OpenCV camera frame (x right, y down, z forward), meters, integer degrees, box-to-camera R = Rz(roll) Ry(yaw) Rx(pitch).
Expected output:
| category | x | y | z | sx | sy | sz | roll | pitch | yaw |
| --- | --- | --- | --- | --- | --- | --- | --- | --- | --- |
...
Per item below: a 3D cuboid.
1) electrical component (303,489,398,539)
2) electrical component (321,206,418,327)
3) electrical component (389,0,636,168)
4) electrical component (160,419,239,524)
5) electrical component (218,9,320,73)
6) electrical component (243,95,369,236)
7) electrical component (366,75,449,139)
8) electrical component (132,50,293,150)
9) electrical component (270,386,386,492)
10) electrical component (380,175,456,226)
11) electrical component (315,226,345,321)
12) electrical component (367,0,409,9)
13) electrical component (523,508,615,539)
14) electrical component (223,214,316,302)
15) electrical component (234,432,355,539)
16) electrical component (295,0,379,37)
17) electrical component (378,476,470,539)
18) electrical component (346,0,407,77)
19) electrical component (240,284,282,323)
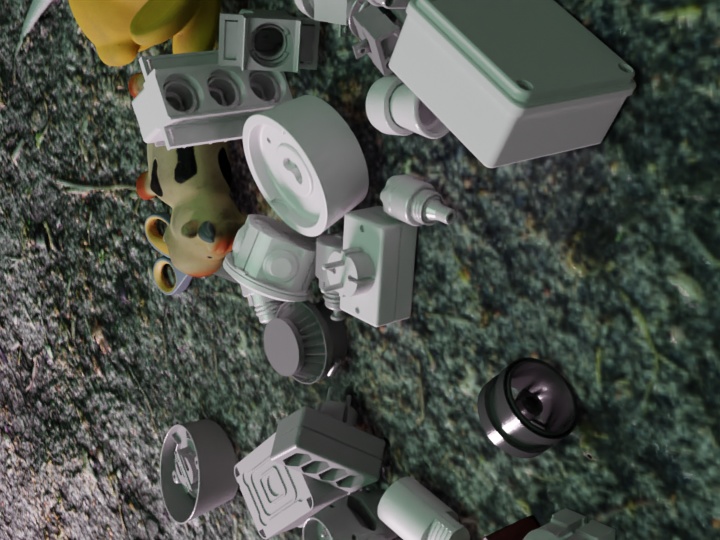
| category | x | y | z | sx | sy | sz | roll | pitch | yaw |
| --- | --- | --- | --- | --- | --- | --- | --- | --- | --- |
| electrical component | 0.005 | 0.230 | 0.902 | 0.079 | 0.077 | 0.043 | 50 | 134 | 29 |
| electrical component | 0.000 | 0.000 | 0.840 | 0.047 | 0.076 | 0.083 | 25 | 119 | 45 |
| electrical component | 0.093 | -0.123 | 0.664 | 0.108 | 0.109 | 0.056 | 51 | 138 | 29 |
| electrical component | -0.172 | 0.207 | 1.122 | 0.099 | 0.064 | 0.099 | 18 | 115 | 47 |
| electrical component | -0.076 | -0.189 | 0.881 | 0.063 | 0.081 | 0.042 | -119 | 32 | -65 |
| electrical component | -0.038 | -0.088 | 0.866 | 0.108 | 0.060 | 0.108 | 41 | 150 | 30 |
| electrical component | 0.037 | -0.120 | 0.784 | 0.055 | 0.045 | 0.045 | 14 | 111 | 49 |
| electrical component | -0.126 | -0.143 | 0.916 | 0.063 | 0.121 | 0.078 | -27 | 80 | 54 |
| electrical component | -0.023 | 0.137 | 0.919 | 0.047 | 0.083 | 0.075 | -36 | 34 | 49 |
| electrical component | 0.046 | -0.049 | 0.803 | 0.061 | 0.035 | 0.035 | 26 | 120 | 41 |
| electrical component | -0.017 | 0.004 | 0.891 | 0.040 | 0.040 | 0.078 | 24 | 119 | 45 |
| electrical component | 0.040 | -0.236 | 0.720 | 0.057 | 0.078 | 0.113 | 48 | 133 | 35 |
| electrical component | 0.141 | 0.197 | 0.742 | 0.066 | 0.055 | 0.048 | 15 | 112 | 48 |
| electrical component | -0.072 | -0.010 | 0.919 | 0.080 | 0.080 | 0.051 | 35 | 108 | 40 |
| electrical component | -0.057 | 0.189 | 0.982 | 0.113 | 0.057 | 0.078 | -43 | 67 | 48 |
| electrical component | -0.018 | -0.214 | 0.824 | 0.055 | 0.048 | 0.066 | 19 | 115 | 39 |
| electrical component | 0.057 | 0.205 | 0.858 | 0.081 | 0.043 | 0.043 | 33 | 125 | 40 |
| electrical component | 0.020 | -0.178 | 0.781 | 0.055 | 0.066 | 0.048 | 56 | 172 | 36 |
| electrical component | -0.087 | 0.019 | 0.981 | 0.040 | 0.040 | 0.078 | -15 | 89 | 52 |
